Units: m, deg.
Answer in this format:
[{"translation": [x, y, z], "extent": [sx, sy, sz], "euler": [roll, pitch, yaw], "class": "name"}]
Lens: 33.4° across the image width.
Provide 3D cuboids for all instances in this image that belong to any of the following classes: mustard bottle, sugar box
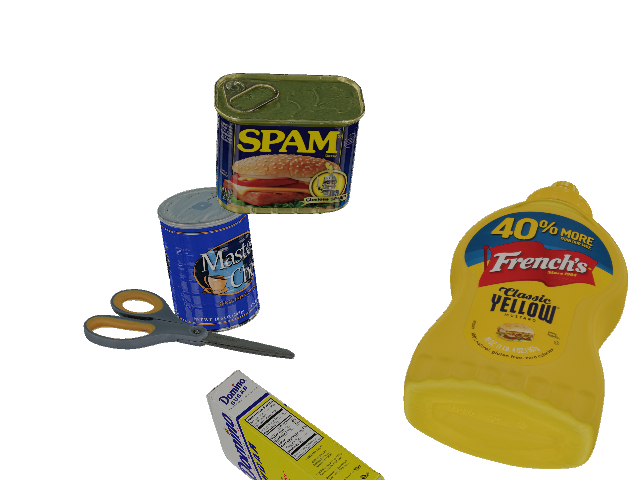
[{"translation": [0.116, 0.031, 0.582], "extent": [0.096, 0.058, 0.191], "euler": [10, 43, 18], "class": "mustard bottle"}, {"translation": [-0.019, 0.190, 0.894], "extent": [0.176, 0.093, 0.048], "euler": [27, 53, 36], "class": "sugar box"}]

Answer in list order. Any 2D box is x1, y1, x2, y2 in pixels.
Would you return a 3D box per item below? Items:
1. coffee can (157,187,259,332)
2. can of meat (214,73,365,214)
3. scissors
[{"translation": [-0.129, 0.022, 1.243], "extent": [0.103, 0.140, 0.103], "euler": [-4, 25, 2], "class": "coffee can"}, {"translation": [-0.024, -0.066, 0.748], "extent": [0.102, 0.084, 0.057], "euler": [1, 41, -7], "class": "can of meat"}, {"translation": [-0.126, 0.081, 1.038], "extent": [0.201, 0.016, 0.096], "euler": [2, 32, -3], "class": "scissors"}]
